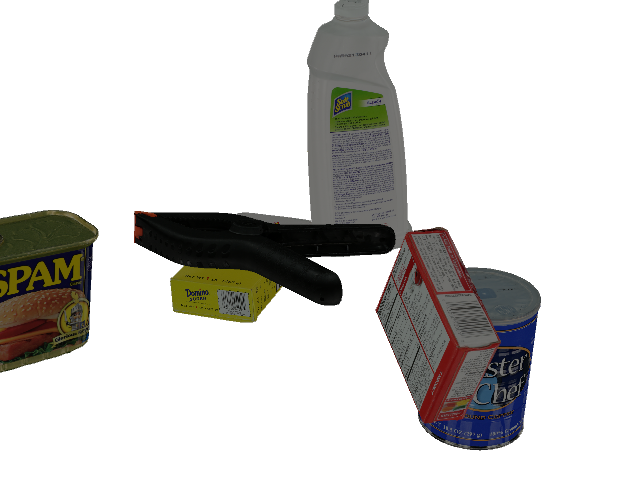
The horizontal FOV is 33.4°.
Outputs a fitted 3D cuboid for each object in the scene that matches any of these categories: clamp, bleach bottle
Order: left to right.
[{"bbox_3d":[-0.054,0.006,0.838,0.210,0.036,0.164,7,15,10],"label":"clamp"},{"bbox_3d":[0.038,-0.110,1.013,0.102,0.251,0.068,-9,30,-15],"label":"bleach bottle"}]

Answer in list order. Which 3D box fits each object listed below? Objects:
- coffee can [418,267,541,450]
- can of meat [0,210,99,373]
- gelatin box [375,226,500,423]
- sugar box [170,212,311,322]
[{"bbox_3d":[0.148,0.110,1.006,0.103,0.140,0.103,2,25,-1],"label":"coffee can"},{"bbox_3d":[-0.199,0.034,0.698,0.101,0.084,0.058,-14,30,-41],"label":"can of meat"},{"bbox_3d":[0.067,0.049,0.619,0.030,0.089,0.073,-4,-42,-19],"label":"gelatin box"},{"bbox_3d":[-0.080,0.024,1.141,0.093,0.048,0.176,7,29,17],"label":"sugar box"}]
